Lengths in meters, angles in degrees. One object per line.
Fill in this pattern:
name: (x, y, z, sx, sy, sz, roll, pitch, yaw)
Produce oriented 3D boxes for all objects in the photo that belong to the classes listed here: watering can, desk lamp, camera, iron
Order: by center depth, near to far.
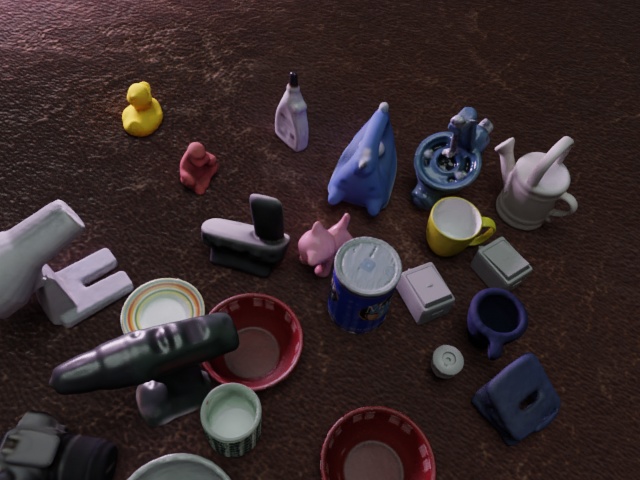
camera: (-0.349, 0.304, 0.751, 0.137, 0.101, 0.143, 8, 57, 0)
desk lamp: (-0.410, 0.041, 0.849, 0.204, 0.213, 0.117, -33, 65, -23)
watering can: (0.390, -0.114, 1.035, 0.172, 0.194, 0.101, 25, 58, 11)
iron: (0.098, -0.177, 1.081, 0.118, 0.141, 0.258, 16, 57, 5)

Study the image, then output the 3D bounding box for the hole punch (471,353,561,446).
hole punch: (0.303, 0.238, 0.860, 0.109, 0.091, 0.101, -30, 64, -22)

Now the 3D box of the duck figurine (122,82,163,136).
duck figurine: (-0.355, -0.265, 1.129, 0.077, 0.086, 0.104, 8, 57, 1)

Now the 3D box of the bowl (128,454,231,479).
bowl: (-0.183, 0.369, 0.740, 0.167, 0.075, 0.167, 2, 57, -4)

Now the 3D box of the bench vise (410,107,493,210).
bench vise: (0.249, -0.181, 1.050, 0.121, 0.220, 0.207, 22, 58, 10)

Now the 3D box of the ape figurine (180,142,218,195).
ape figurine: (-0.227, -0.142, 1.057, 0.078, 0.092, 0.076, -26, 63, -20)

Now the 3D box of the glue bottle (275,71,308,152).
glue bottle: (-0.052, -0.251, 1.096, 0.037, 0.173, 0.078, -34, 66, -24)

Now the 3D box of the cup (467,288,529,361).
cup: (0.272, 0.148, 0.913, 0.091, 0.095, 0.118, 12, 57, 3)

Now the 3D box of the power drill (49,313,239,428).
power drill: (-0.220, 0.181, 0.779, 0.230, 0.208, 0.075, -22, 61, -18)

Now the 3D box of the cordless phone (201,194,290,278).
cordless phone: (-0.122, -0.029, 0.938, 0.147, 0.185, 0.094, 11, 57, 2)

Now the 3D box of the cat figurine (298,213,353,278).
cat figurine: (0.009, 0.003, 0.969, 0.067, 0.118, 0.128, 39, 62, 19)
